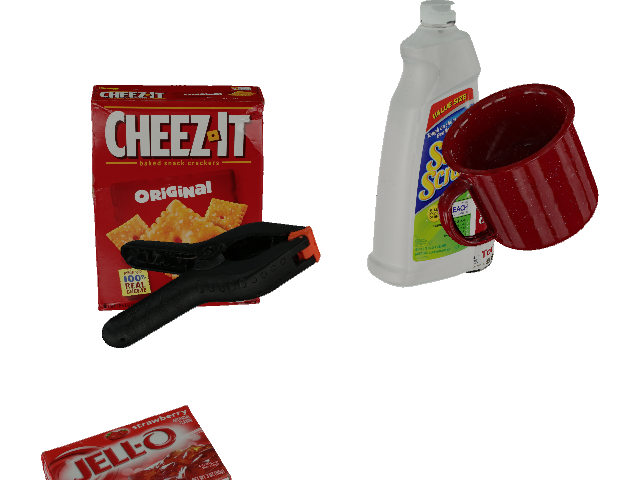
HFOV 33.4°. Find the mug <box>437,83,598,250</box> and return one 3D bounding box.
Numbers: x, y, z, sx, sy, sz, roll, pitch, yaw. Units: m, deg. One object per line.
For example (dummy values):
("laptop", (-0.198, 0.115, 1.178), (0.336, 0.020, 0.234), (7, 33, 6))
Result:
("mug", (0.132, -0.040, 0.734), (0.117, 0.081, 0.093), (-39, 35, -10))

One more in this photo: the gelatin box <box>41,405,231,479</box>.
("gelatin box", (-0.101, 0.132, 0.585), (0.089, 0.030, 0.073), (-15, 28, -20))

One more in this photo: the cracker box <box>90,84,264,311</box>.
("cracker box", (-0.139, -0.040, 1.046), (0.164, 0.214, 0.072), (-1, 21, -9))

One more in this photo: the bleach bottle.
("bleach bottle", (0.096, -0.089, 0.970), (0.102, 0.251, 0.068), (-12, 23, -28))

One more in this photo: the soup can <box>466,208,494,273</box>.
("soup can", (0.181, -0.019, 1.310), (0.068, 0.102, 0.068), (-2, 37, 2))

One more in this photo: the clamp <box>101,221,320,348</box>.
("clamp", (-0.087, 0.029, 0.810), (0.172, 0.039, 0.120), (-11, 40, 17))
